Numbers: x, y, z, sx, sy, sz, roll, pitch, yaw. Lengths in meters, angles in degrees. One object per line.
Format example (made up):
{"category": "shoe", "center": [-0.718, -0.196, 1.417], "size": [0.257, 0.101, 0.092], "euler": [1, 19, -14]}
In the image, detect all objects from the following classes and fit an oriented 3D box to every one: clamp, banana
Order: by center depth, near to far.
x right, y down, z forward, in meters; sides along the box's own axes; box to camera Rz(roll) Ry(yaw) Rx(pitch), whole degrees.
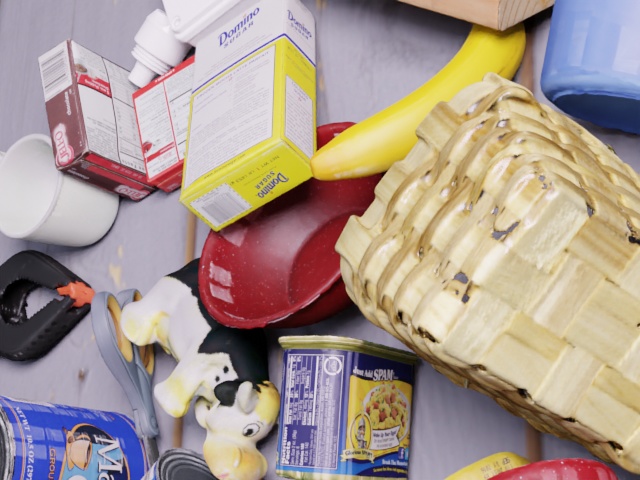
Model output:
{"category": "banana", "center": [0.076, -0.095, 0.672], "size": [0.070, 0.037, 0.197], "euler": [16, 54, 41]}
{"category": "clamp", "center": [-0.278, 0.071, 0.917], "size": [0.210, 0.036, 0.164], "euler": [-4, 75, 34]}

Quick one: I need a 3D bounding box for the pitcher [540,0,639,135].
{"category": "pitcher", "center": [0.205, -0.185, 0.585], "size": [0.145, 0.149, 0.243], "euler": [13, 87, 24]}

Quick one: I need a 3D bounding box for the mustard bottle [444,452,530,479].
{"category": "mustard bottle", "center": [0.114, 0.220, 0.579], "size": [0.096, 0.058, 0.192], "euler": [-35, 59, 13]}

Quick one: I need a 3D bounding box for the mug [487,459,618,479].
{"category": "mug", "center": [0.112, 0.154, 0.513], "size": [0.093, 0.117, 0.081], "euler": [-19, 55, 14]}

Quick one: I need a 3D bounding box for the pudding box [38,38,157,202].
{"category": "pudding box", "center": [-0.175, -0.095, 0.859], "size": [0.039, 0.089, 0.113], "euler": [-27, 62, 25]}

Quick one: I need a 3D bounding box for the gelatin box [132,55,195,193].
{"category": "gelatin box", "center": [-0.108, -0.092, 0.847], "size": [0.073, 0.030, 0.089], "euler": [-27, 62, 25]}

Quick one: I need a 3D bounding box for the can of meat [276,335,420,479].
{"category": "can of meat", "center": [0.017, 0.107, 0.656], "size": [0.058, 0.101, 0.084], "euler": [-4, 76, 33]}

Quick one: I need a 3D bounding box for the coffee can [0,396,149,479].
{"category": "coffee can", "center": [-0.201, 0.168, 0.768], "size": [0.103, 0.140, 0.103], "euler": [-11, 70, 33]}

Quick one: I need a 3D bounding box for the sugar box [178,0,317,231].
{"category": "sugar box", "center": [-0.049, -0.097, 0.763], "size": [0.093, 0.048, 0.176], "euler": [-27, 38, 27]}

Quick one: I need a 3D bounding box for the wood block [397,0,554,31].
{"category": "wood block", "center": [0.062, -0.216, 0.703], "size": [0.206, 0.090, 0.091], "euler": [28, 136, 37]}

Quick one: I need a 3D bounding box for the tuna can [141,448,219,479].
{"category": "tuna can", "center": [-0.083, 0.182, 0.714], "size": [0.034, 0.086, 0.086], "euler": [-50, 54, 15]}

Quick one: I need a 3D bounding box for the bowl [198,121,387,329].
{"category": "bowl", "center": [-0.005, 0.001, 0.712], "size": [0.162, 0.055, 0.162], "euler": [-28, 40, 27]}

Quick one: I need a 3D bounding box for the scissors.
{"category": "scissors", "center": [-0.134, 0.122, 0.771], "size": [0.016, 0.096, 0.202], "euler": [-16, 63, 10]}
